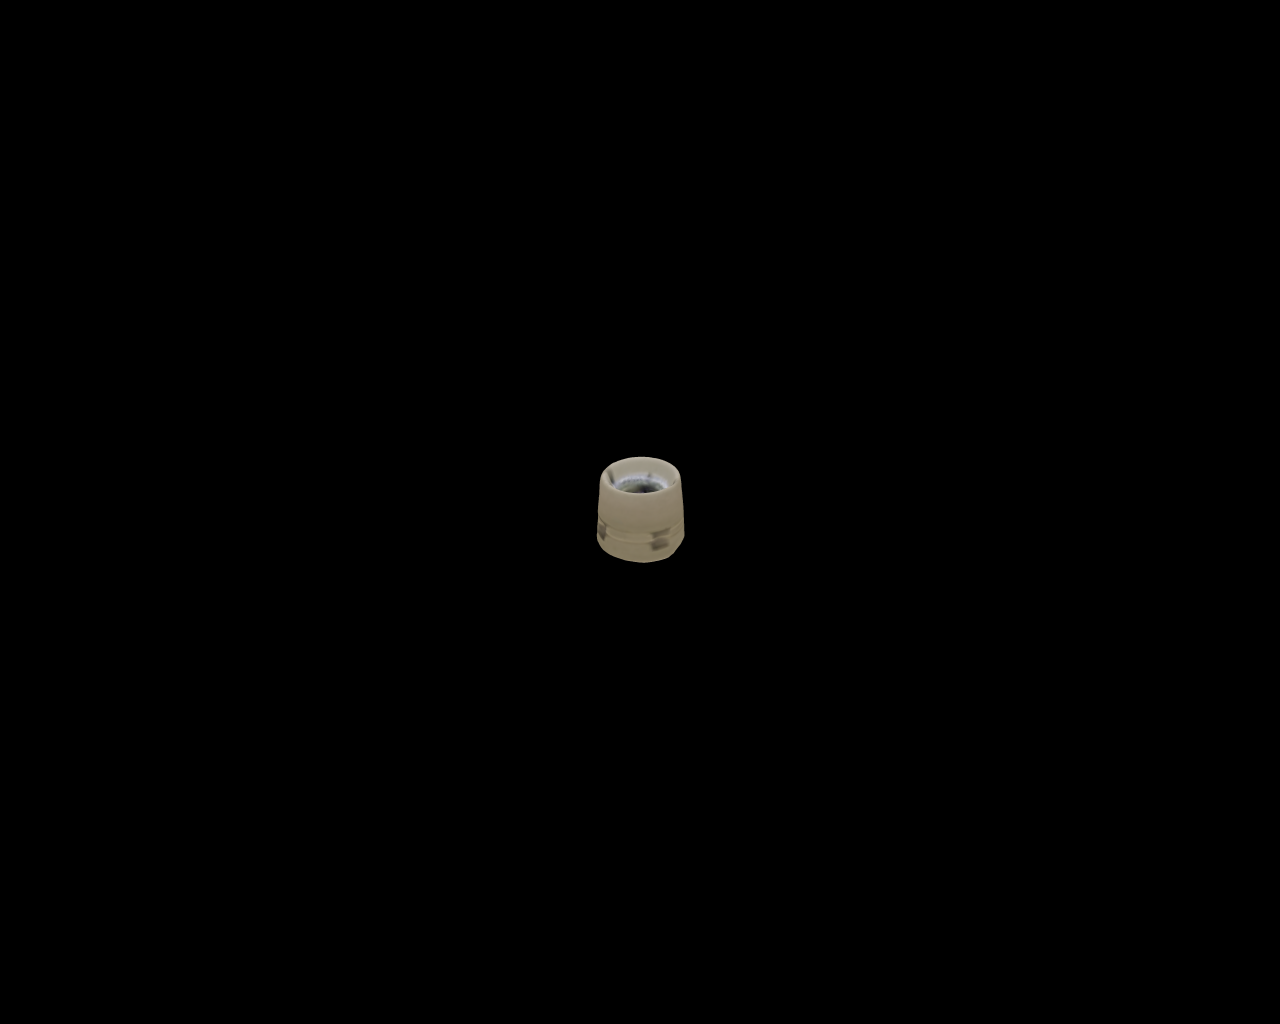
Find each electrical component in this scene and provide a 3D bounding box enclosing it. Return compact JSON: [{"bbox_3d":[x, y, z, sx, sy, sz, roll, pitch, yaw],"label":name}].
[{"bbox_3d":[0.001,-0.003,0.650,0.055,0.047,0.055,0,31,0],"label":"electrical component"}]
